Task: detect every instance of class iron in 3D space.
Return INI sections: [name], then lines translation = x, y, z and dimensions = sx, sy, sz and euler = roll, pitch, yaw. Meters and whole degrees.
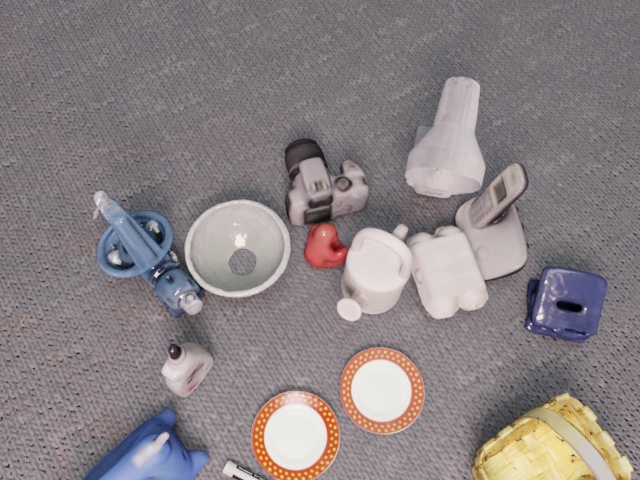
[iron]
translation = -0.278, 0.339, 0.748
dimensions = 0.259, 0.141, 0.118
euler = -40, 74, -17

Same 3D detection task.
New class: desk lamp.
[desk lamp]
translation = 0.204, -0.150, 0.941
dimensions = 0.118, 0.213, 0.203
euler = 12, 67, 3

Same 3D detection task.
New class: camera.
[camera]
translation = 0.001, -0.111, 0.976
dimensions = 0.143, 0.101, 0.136
euler = -14, 68, -8

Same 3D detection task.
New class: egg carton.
[egg carton]
translation = 0.203, 0.051, 0.932
dimensions = 0.107, 0.069, 0.150
euler = -14, 68, -8

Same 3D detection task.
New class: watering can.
[watering can]
translation = 0.086, 0.045, 0.862
dimensions = 0.101, 0.194, 0.173
euler = 10, 67, 2

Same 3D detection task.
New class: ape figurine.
[ape figurine]
translation = 0.009, 0.003, 0.932
dimensions = 0.076, 0.092, 0.077
euler = -26, 70, -13

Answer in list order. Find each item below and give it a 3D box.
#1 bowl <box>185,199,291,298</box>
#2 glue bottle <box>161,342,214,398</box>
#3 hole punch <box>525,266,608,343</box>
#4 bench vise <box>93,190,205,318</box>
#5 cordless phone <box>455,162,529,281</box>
[bowl]
translation = -0.130, 0.024, 0.927
dimensions = 0.167, 0.075, 0.167
euler = 1, 67, -2
[glue bottle]
translation = -0.192, 0.173, 0.806
dimensions = 0.037, 0.173, 0.078
euler = 30, 69, 10
[hole punch]
translation = 0.390, 0.103, 0.907
dimensions = 0.108, 0.091, 0.101
euler = 11, 67, 2
[bench vise]
translation = -0.247, 0.013, 0.847
dimensions = 0.207, 0.220, 0.121
euler = 26, 68, 9
[cordless phone]
translation = 0.287, -0.026, 0.907
dimensions = 0.094, 0.185, 0.147
euler = -9, 67, -6
